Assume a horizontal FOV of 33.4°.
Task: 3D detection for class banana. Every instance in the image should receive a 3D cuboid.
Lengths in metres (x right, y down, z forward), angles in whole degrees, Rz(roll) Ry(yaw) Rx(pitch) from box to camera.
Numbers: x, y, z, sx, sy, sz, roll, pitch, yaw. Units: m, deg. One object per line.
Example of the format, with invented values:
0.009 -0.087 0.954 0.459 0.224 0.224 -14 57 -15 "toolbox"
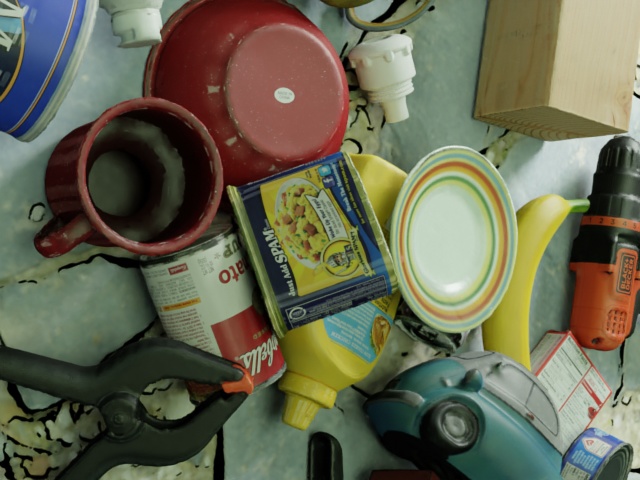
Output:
0.163 0.039 0.851 0.069 0.037 0.197 24 73 -6 "banana"

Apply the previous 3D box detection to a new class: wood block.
0.196 -0.192 0.854 0.090 0.090 0.206 12 83 -31 "wood block"

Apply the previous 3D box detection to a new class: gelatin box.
0.193 0.130 0.882 0.089 0.030 0.073 -47 110 -23 "gelatin box"

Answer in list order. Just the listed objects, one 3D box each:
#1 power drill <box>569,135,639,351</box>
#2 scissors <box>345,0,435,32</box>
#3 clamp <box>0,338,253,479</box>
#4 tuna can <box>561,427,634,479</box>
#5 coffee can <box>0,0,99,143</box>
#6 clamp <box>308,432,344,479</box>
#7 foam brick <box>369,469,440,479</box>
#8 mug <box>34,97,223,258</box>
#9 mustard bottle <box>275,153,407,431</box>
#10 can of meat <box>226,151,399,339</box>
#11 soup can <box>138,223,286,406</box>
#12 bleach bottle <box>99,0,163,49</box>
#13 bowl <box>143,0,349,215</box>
0.301 0.015 0.937 0.187 0.057 0.184 13 86 -28 "power drill"
0.103 -0.222 0.790 0.201 0.016 0.096 -27 89 -2 "scissors"
-0.129 0.097 0.646 0.171 0.039 0.120 -23 104 -5 "clamp"
0.220 0.198 0.873 0.086 0.034 0.086 -31 134 -39 "tuna can"
-0.209 -0.127 0.591 0.140 0.103 0.103 23 77 -30 "coffee can"
0.002 0.253 0.755 0.164 0.036 0.210 -47 115 -30 "clamp"
0.070 0.209 0.773 0.078 0.053 0.051 54 43 -31 "foam brick"
-0.127 -0.029 0.653 0.117 0.082 0.093 -46 112 -24 "mug"
0.017 0.042 0.753 0.096 0.058 0.191 37 70 -47 "mustard bottle"
-0.005 0.001 0.688 0.084 0.057 0.102 -20 73 -1 "can of meat"
-0.070 0.048 0.694 0.068 0.069 0.102 -26 103 -30 "soup can"
-0.126 -0.245 0.645 0.068 0.103 0.251 -10 93 -25 "bleach bottle"
-0.036 -0.097 0.728 0.161 0.055 0.162 1 89 -31 "bowl"
